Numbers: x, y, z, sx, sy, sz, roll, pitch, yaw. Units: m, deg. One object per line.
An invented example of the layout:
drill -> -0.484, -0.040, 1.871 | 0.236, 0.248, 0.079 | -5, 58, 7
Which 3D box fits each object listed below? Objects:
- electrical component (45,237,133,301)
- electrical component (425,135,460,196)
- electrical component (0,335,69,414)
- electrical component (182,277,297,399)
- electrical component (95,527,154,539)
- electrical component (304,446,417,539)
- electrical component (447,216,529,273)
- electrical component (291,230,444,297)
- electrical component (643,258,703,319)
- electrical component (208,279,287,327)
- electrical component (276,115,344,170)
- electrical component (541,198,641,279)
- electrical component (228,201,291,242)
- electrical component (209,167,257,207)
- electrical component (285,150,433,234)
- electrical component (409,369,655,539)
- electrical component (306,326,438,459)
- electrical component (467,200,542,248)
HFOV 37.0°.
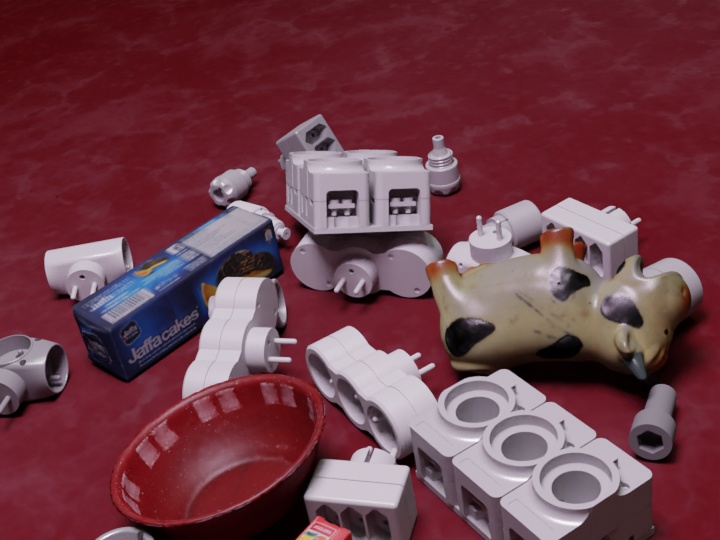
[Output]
electrical component -> -0.266, 0.005, 1.052 | 0.077, 0.044, 0.079 | -10, 33, 0
electrical component -> 0.085, -0.110, 1.115 | 0.035, 0.061, 0.035 | -8, 33, 5
electrical component -> -0.302, 0.096, 0.921 | 0.077, 0.044, 0.079 | -2, 33, 12
electrical component -> -0.089, 0.065, 0.882 | 0.074, 0.052, 0.138 | 1, 49, 17
electrical component -> -0.154, 0.204, 0.711 | 0.055, 0.047, 0.055 | -7, 33, 5
electrical component -> 0.006, 0.150, 0.749 | 0.066, 0.047, 0.076 | 2, 34, 18
electrical component -> 0.115, -0.011, 0.938 | 0.077, 0.079, 0.043 | 15, 40, 34
electrical component -> 0.000, 0.000, 0.978 | 0.138, 0.052, 0.073 | 4, 35, 22
electrical component -> 0.245, 0.021, 0.877 | 0.047, 0.055, 0.055 | -26, 36, -30
electrical component -> -0.103, 0.035, 0.964 | 0.065, 0.044, 0.044 | -11, 32, 8
electrical component -> -0.062, -0.122, 1.179 | 0.077, 0.065, 0.047 | -19, 18, 48
electrical component -> 0.221, -0.033, 0.973 | 0.076, 0.047, 0.083 | -28, 37, -26
electrical component -> -0.103, -0.045, 1.087 | 0.078, 0.040, 0.040 | 16, 41, 35
electrical component -> -0.136, -0.095, 1.179 | 0.035, 0.035, 0.061 | 13, 36, 31
electrical component -> -0.007, -0.078, 1.016 | 0.105, 0.060, 0.186 | -3, 10, -11
electrical component -> 0.113, 0.136, 0.728 | 0.089, 0.061, 0.150 | -26, 36, -23
electrical component -> 0.023, 0.086, 0.839 | 0.074, 0.052, 0.138 | -26, 36, -23
electrical component -> 0.136, -0.036, 1.007 | 0.078, 0.040, 0.040 | -23, 35, -18
